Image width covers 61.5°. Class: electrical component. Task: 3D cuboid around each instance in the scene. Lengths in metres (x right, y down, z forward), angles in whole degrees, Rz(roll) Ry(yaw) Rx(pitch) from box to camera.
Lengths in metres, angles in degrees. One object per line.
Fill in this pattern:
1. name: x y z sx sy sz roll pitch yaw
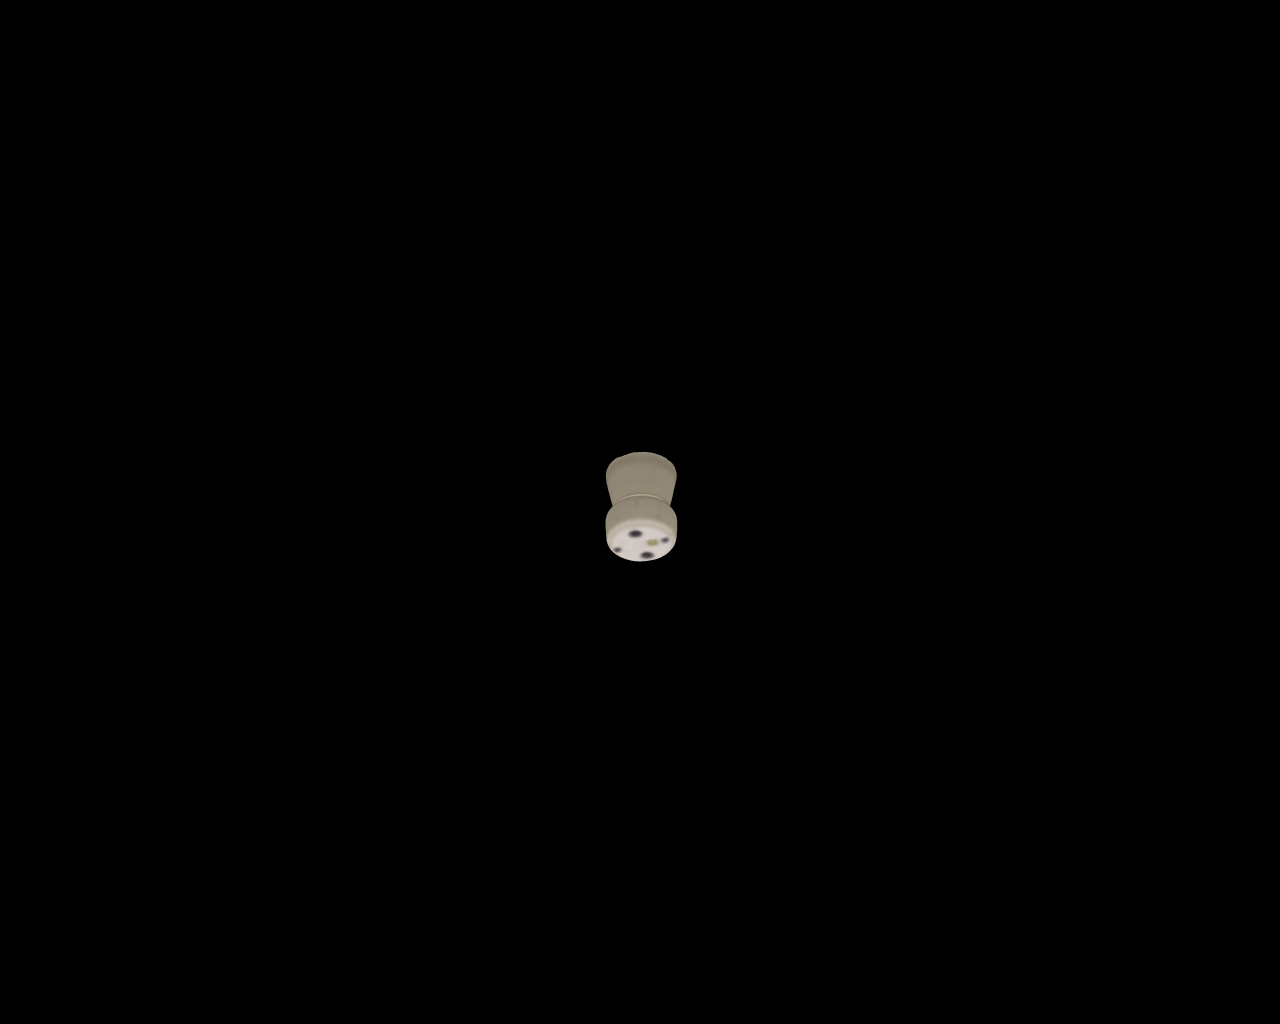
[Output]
1. electrical component: 0.001 -0.003 0.650 0.045 0.055 0.044 0 -37 0
